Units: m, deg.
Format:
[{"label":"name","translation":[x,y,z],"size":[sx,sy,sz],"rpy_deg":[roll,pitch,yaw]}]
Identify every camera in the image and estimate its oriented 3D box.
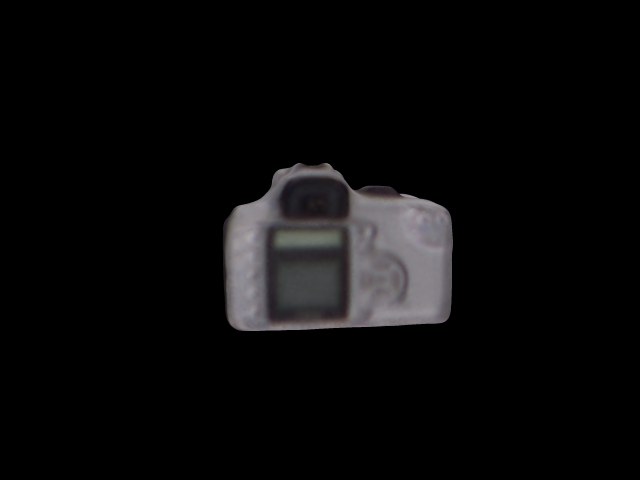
[{"label":"camera","translation":[0.004,0.001,0.400],"size":[0.143,0.101,0.136],"rpy_deg":[0,2,-11]}]
